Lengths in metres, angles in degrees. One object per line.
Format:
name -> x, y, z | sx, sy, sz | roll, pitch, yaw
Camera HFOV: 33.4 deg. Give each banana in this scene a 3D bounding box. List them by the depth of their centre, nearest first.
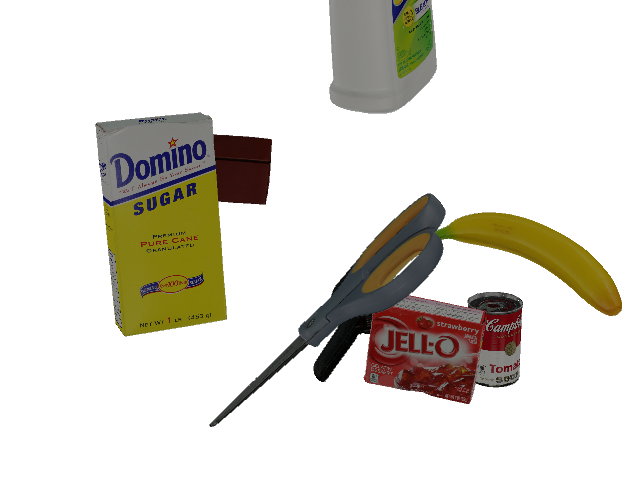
banana -> 0.204, 0.014, 1.022 | 0.198, 0.069, 0.037 | 21, -27, 27

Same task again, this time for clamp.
clamp -> 0.061, 0.091, 1.189 | 0.120, 0.171, 0.039 | 7, -43, 3

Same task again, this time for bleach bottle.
bleach bottle -> 0.040, -0.230, 0.811 | 0.068, 0.251, 0.102 | 13, 38, 29

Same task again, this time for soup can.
soup can -> 0.216, 0.124, 1.333 | 0.068, 0.102, 0.068 | -1, 18, 0

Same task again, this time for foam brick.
foam brick -> -0.089, -0.073, 1.091 | 0.078, 0.051, 0.053 | 4, 31, 0

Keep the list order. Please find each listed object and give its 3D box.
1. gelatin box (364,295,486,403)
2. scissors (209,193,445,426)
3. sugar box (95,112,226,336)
gelatin box -> 0.083, 0.085, 0.853 | 0.089, 0.073, 0.030 | 11, 24, 12
scissors -> 0.006, 0.052, 0.636 | 0.016, 0.202, 0.096 | 42, 0, -14
sugar box -> -0.132, -0.015, 0.896 | 0.093, 0.176, 0.048 | -9, 17, -20
